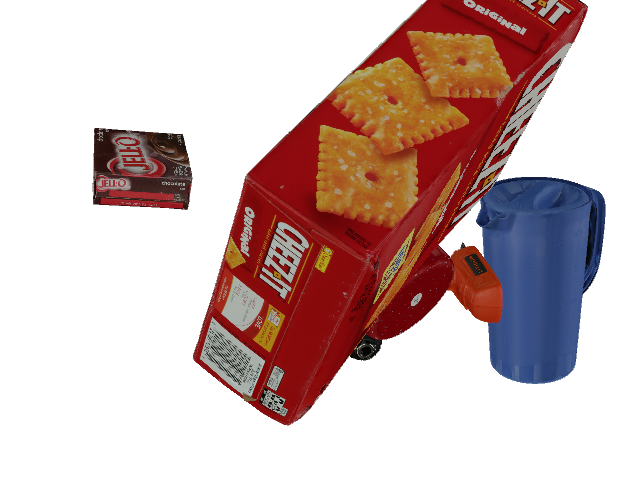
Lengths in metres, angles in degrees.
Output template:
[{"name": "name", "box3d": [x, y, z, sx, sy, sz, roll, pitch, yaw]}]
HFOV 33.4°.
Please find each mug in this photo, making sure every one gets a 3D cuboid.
[{"name": "mug", "box3d": [0.033, 0.026, 0.774, 0.081, 0.117, 0.093, 48, 2, 26]}]

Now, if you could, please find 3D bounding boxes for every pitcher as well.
[{"name": "pitcher", "box3d": [0.274, 0.047, 1.328, 0.149, 0.243, 0.145, 2, 23, 15]}]

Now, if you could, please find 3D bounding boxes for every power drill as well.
[{"name": "power drill", "box3d": [0.096, 0.062, 1.150, 0.187, 0.057, 0.184, -5, 29, -9]}]

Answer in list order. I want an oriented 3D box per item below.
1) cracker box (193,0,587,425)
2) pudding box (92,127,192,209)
[{"name": "cracker box", "box3d": [0.036, -0.027, 0.541, 0.072, 0.213, 0.164, 36, -36, 10]}, {"name": "pudding box", "box3d": [-0.174, -0.070, 1.026, 0.090, 0.039, 0.113, 4, 25, -14]}]
